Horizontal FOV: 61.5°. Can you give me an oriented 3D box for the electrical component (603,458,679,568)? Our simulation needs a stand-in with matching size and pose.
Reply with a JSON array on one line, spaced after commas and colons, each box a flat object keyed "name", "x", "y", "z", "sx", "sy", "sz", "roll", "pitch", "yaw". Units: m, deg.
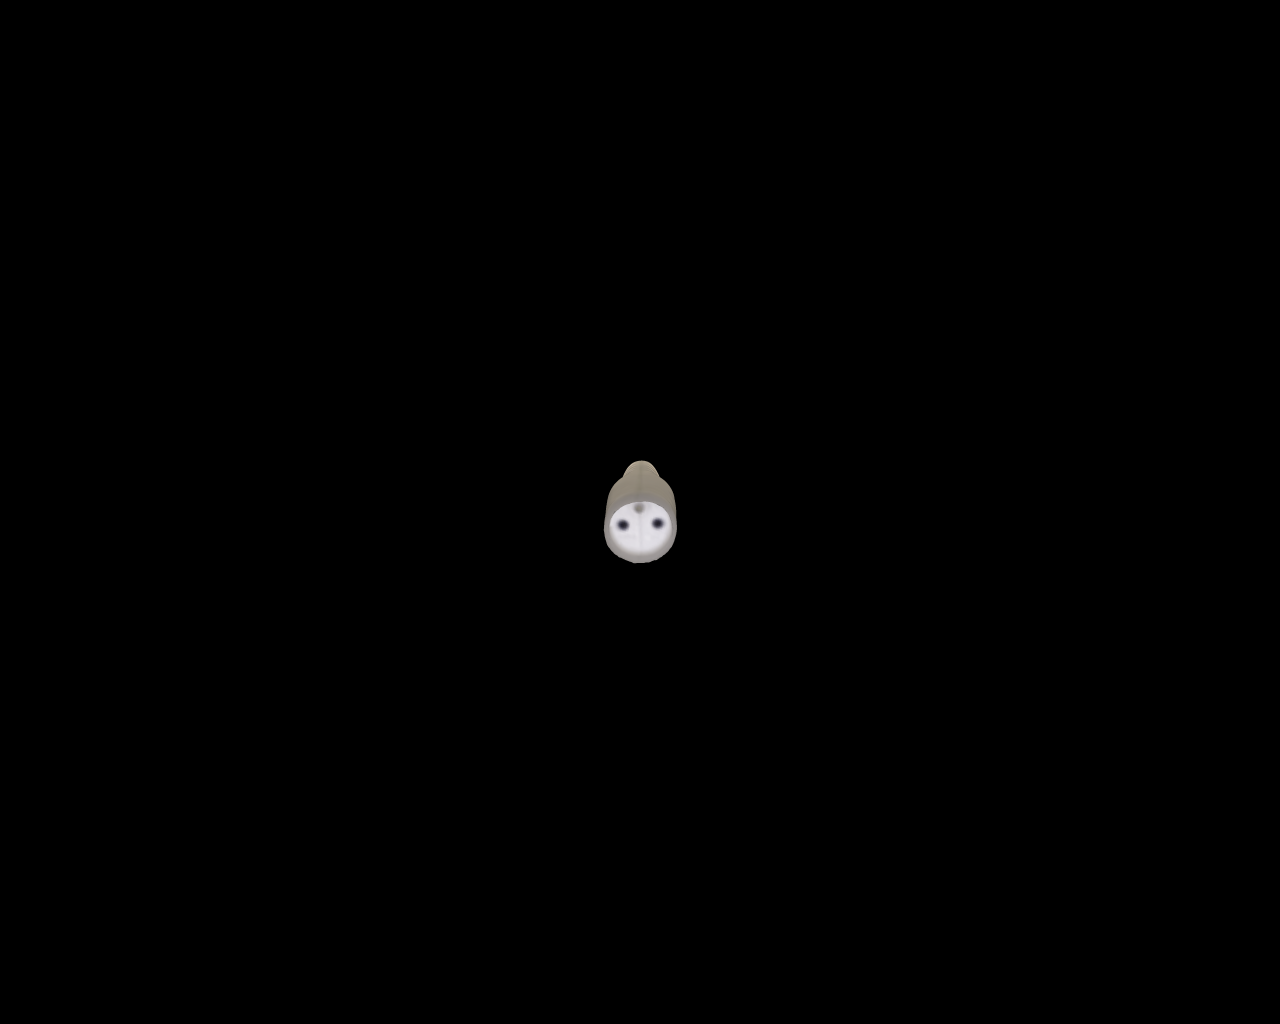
[{"name": "electrical component", "x": 0.001, "y": -0.003, "z": 0.650, "sx": 0.043, "sy": 0.043, "sz": 0.081, "roll": 0, "pitch": 21, "yaw": 0}]
